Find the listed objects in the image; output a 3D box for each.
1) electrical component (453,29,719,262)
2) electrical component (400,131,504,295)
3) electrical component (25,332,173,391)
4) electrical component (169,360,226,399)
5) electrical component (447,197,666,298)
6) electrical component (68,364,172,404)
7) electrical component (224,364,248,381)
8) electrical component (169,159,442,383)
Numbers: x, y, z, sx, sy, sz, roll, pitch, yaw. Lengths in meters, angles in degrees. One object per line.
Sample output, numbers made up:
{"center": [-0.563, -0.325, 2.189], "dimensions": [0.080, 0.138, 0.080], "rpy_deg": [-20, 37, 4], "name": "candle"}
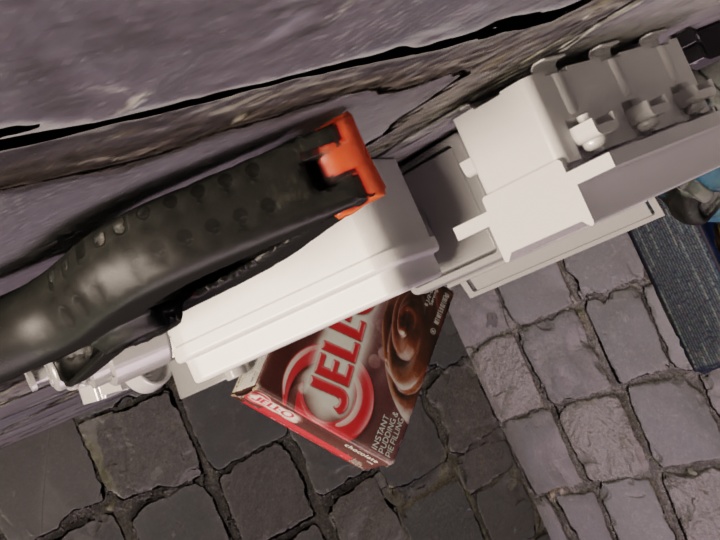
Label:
{"center": [0.098, -0.054, 0.439], "dimensions": [0.121, 0.063, 0.079], "rpy_deg": [-22, 177, -44], "name": "electrical component"}
{"center": [0.055, -0.033, 0.516], "dimensions": [0.061, 0.061, 0.096], "rpy_deg": [-22, 177, -36], "name": "electrical component"}
{"center": [-0.134, 0.042, 0.557], "dimensions": [0.078, 0.040, 0.040], "rpy_deg": [-23, 178, -24], "name": "electrical component"}
{"center": [-0.084, 0.038, 0.733], "dimensions": [0.108, 0.060, 0.108], "rpy_deg": [-24, 178, -1], "name": "electrical component"}
{"center": [0.094, -0.045, 0.592], "dimensions": [0.121, 0.078, 0.063], "rpy_deg": [-25, -161, 30], "name": "electrical component"}
{"center": [-0.163, 0.065, 0.747], "dimensions": [0.055, 0.048, 0.066], "rpy_deg": [-17, -178, 31], "name": "electrical component"}
{"center": [-0.075, 0.027, 0.555], "dimensions": [0.035, 0.061, 0.035], "rpy_deg": [-24, 178, -1], "name": "electrical component"}
{"center": [-0.028, 0.000, 0.477], "dimensions": [0.113, 0.057, 0.078], "rpy_deg": [-25, 178, 19], "name": "electrical component"}
